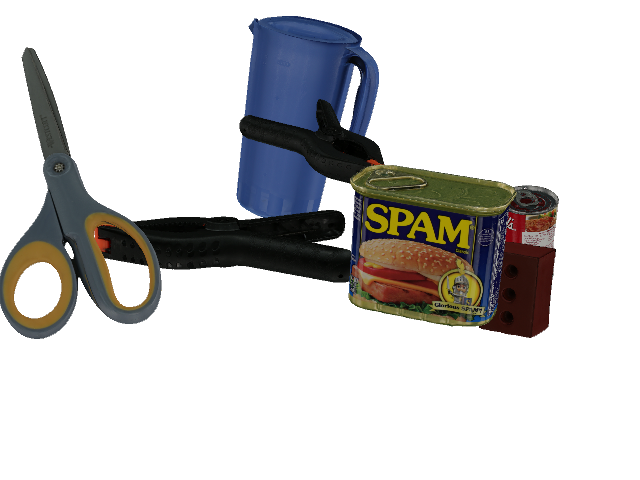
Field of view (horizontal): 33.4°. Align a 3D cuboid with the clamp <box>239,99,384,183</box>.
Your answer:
[{"bbox_3d":[-0.003,-0.101,1.118,0.120,0.039,0.172,-17,36,-26],"label":"clamp"}]

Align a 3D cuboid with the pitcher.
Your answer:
[{"bbox_3d":[-0.026,-0.148,1.323,0.144,0.243,0.149,4,23,-15],"label":"pitcher"}]

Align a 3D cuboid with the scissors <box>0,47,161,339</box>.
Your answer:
[{"bbox_3d":[-0.162,-0.024,0.610,0.096,0.202,0.016,-31,-25,-15],"label":"scissors"}]

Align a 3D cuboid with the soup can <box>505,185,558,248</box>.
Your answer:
[{"bbox_3d":[0.242,-0.004,1.247,0.068,0.102,0.068,-3,30,2],"label":"soup can"}]

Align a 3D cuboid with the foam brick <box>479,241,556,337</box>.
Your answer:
[{"bbox_3d":[0.182,0.045,0.985,0.053,0.078,0.051,9,15,28],"label":"foam brick"}]

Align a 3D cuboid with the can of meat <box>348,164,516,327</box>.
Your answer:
[{"bbox_3d":[0.069,0.004,0.686,0.102,0.084,0.057,11,22,19],"label":"can of meat"}]

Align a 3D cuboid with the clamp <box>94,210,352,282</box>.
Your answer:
[{"bbox_3d":[-0.070,0.003,0.833,0.210,0.036,0.164,-1,12,-9],"label":"clamp"}]
